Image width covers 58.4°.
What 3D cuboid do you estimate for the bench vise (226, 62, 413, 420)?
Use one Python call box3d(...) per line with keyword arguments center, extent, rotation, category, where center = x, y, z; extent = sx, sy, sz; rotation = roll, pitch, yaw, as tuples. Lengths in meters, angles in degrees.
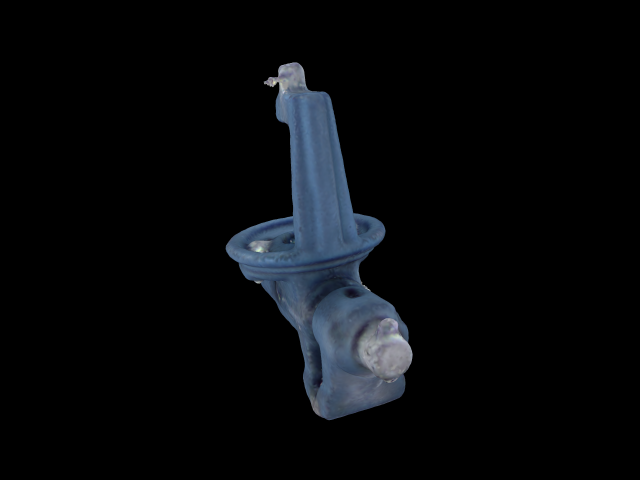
box3d(center=(0.013, -0.003, 0.407), extent=(0.122, 0.220, 0.206), rotation=(-24, 38, -34), category="bench vise")
